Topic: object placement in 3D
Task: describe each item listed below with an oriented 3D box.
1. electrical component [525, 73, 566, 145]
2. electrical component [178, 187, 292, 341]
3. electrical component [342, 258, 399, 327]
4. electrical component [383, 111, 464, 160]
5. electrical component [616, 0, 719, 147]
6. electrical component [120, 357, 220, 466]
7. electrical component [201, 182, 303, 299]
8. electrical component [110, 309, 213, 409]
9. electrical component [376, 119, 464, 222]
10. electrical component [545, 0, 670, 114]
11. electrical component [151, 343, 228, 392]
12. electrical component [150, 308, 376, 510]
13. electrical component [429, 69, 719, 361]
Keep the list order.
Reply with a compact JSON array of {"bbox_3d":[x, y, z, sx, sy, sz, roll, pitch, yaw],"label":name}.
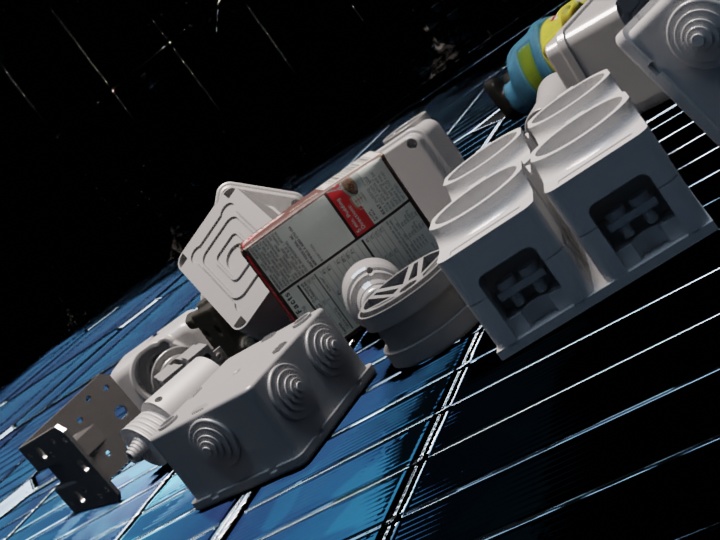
[{"bbox_3d":[0.152,-0.121,0.832,0.044,0.044,0.065,-29,16,37],"label":"electrical component"},{"bbox_3d":[-0.071,0.000,0.781,0.078,0.057,0.113,-55,43,5],"label":"electrical component"},{"bbox_3d":[0.010,0.016,0.650,0.040,0.040,0.078,-36,9,2],"label":"electrical component"},{"bbox_3d":[0.062,-0.093,0.905,0.044,0.077,0.079,-33,9,18],"label":"electrical component"},{"bbox_3d":[0.170,-0.098,0.460,0.100,0.100,0.048,-45,0,-44],"label":"electrical component"},{"bbox_3d":[-0.124,0.099,0.719,0.081,0.043,0.043,-42,11,-35],"label":"electrical component"},{"bbox_3d":[-0.093,-0.017,0.940,0.057,0.078,0.113,-141,60,-84],"label":"electrical component"},{"bbox_3d":[-0.165,0.082,0.929,0.095,0.053,0.059,-35,9,4],"label":"electrical component"},{"bbox_3d":[0.028,-0.056,0.842,0.113,0.078,0.057,-32,7,25],"label":"electrical component"},{"bbox_3d":[0.184,-0.154,0.758,0.057,0.078,0.113,-26,13,35],"label":"electrical component"},{"bbox_3d":[-0.134,0.084,0.835,0.066,0.048,0.055,-40,17,-22],"label":"electrical component"},{"bbox_3d":[-0.052,0.072,0.572,0.100,0.048,0.099,-30,11,36],"label":"electrical component"},{"bbox_3d":[0.099,-0.039,0.535,0.105,0.060,0.186,-34,9,16],"label":"electrical component"}]
